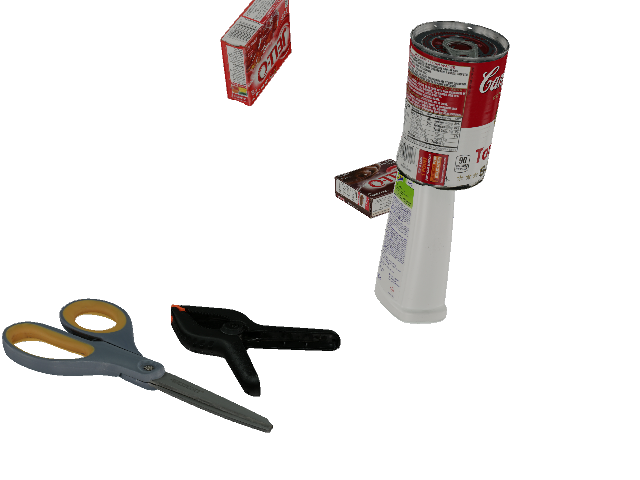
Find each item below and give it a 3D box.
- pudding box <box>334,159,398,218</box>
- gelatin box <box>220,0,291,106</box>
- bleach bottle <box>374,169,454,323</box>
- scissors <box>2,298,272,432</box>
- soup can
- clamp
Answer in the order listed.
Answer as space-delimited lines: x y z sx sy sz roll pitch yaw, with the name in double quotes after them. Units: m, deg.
0.091 -0.079 1.595 0.113 0.039 0.090 -22 35 -30 "pudding box"
-0.059 -0.184 1.009 0.030 0.089 0.073 20 -36 17 "gelatin box"
0.119 -0.037 1.233 0.068 0.251 0.103 -1 22 -22 "bleach bottle"
-0.114 0.078 0.716 0.202 0.016 0.096 11 27 12 "scissors"
0.091 -0.095 0.754 0.068 0.102 0.068 4 31 -2 "soup can"
-0.103 0.121 1.263 0.210 0.036 0.164 14 23 26 "clamp"
